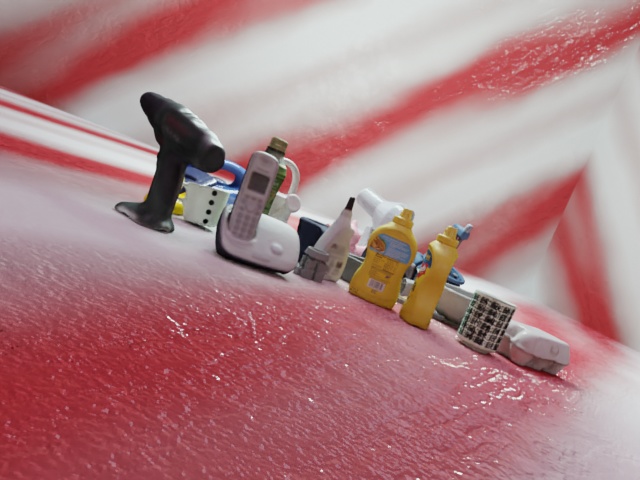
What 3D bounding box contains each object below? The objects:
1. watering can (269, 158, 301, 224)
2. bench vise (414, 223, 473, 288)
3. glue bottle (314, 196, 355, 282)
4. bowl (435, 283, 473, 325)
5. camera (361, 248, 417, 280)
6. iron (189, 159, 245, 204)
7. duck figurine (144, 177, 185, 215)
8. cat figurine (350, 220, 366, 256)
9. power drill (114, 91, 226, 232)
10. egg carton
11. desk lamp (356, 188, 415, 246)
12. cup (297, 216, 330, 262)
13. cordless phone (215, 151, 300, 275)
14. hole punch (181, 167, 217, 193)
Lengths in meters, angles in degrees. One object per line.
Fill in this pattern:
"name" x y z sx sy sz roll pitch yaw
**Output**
"watering can" -0.099 -0.085 1.265 0.172 0.194 0.101 26 6 34
"bench vise" 0.289 0.044 1.446 0.206 0.220 0.122 27 7 39
"glue bottle" 0.034 -0.005 1.134 0.078 0.173 0.037 18 7 -37
"bowl" 0.310 0.151 1.253 0.167 0.075 0.167 22 5 -2
"camera" 0.162 0.059 1.417 0.143 0.101 0.137 24 6 18
"iron" -0.278 -0.156 1.510 0.259 0.141 0.118 18 7 -39
"duck figurine" -0.304 -0.103 1.179 0.077 0.086 0.105 25 6 28
"cat figurine" 0.087 0.008 1.513 0.128 0.118 0.067 21 6 -20
"power drill" -0.262 -0.130 0.960 0.228 0.208 0.076 26 7 34
"egg carton" 0.416 0.211 1.126 0.151 0.069 0.107 19 6 -31
"desk lamp" 0.150 -0.034 1.677 0.202 0.213 0.118 26 6 31
"cup" -0.013 0.011 1.207 0.092 0.095 0.117 21 6 -16
"cordless phone" -0.087 -0.044 0.963 0.148 0.185 0.094 20 6 -28
"hole punch" -0.311 -0.126 1.347 0.108 0.091 0.101 25 6 21
